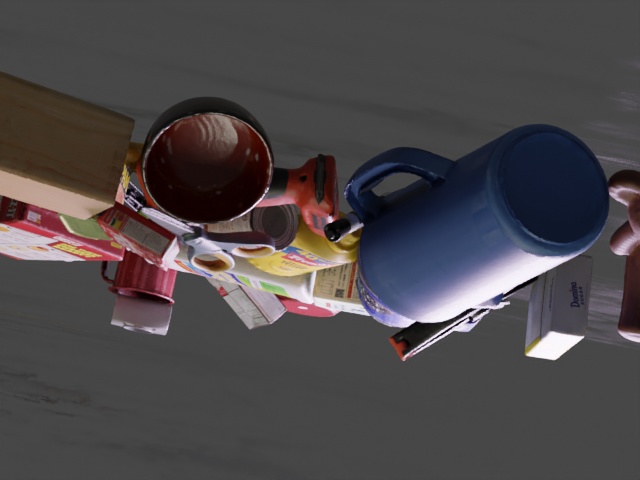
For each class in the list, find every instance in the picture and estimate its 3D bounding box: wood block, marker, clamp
[{"bbox_3d":[-0.287,-0.095,0.968,0.205,0.090,0.091,18,164,-26],"label":"wood block"},{"bbox_3d":[0.039,-0.022,1.026,0.020,0.020,0.120,2,-162,32],"label":"marker"},{"bbox_3d":[0.171,0.061,1.144,0.209,0.036,0.165,-29,167,-15],"label":"clamp"},{"bbox_3d":[-0.202,-0.031,1.273,0.120,0.039,0.172,26,158,-20],"label":"clamp"}]

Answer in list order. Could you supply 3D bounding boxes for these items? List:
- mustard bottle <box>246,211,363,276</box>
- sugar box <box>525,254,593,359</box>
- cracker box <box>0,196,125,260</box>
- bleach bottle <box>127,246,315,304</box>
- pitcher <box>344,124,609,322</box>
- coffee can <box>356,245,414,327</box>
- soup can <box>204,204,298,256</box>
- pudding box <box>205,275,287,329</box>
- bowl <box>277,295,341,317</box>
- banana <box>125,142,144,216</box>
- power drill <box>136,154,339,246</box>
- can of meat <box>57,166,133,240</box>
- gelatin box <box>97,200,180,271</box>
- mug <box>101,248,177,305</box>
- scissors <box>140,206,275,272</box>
[{"bbox_3d":[-0.008,0.002,1.211,0.096,0.058,0.192,19,163,-26],"label":"mustard bottle"},{"bbox_3d":[0.275,0.079,1.234,0.048,0.093,0.176,8,167,2],"label":"sugar box"},{"bbox_3d":[-0.371,-0.027,1.344,0.214,0.072,0.164,-2,163,38],"label":"cracker box"},{"bbox_3d":[-0.128,0.023,1.382,0.251,0.068,0.102,10,166,13],"label":"bleach bottle"},{"bbox_3d":[0.128,-0.018,0.911,0.149,0.145,0.243,-7,169,-21],"label":"pitcher"},{"bbox_3d":[0.091,0.035,1.173,0.103,0.103,0.140,10,167,4],"label":"coffee can"},{"bbox_3d":[-0.081,-0.018,1.166,0.068,0.068,0.102,22,162,-40],"label":"soup can"},{"bbox_3d":[-0.105,0.069,1.478,0.113,0.039,0.090,50,156,-8],"label":"pudding box"},{"bbox_3d":[-0.019,0.071,1.504,0.162,0.055,0.162,10,166,2],"label":"bowl"},{"bbox_3d":[-0.166,-0.054,1.115,0.069,0.037,0.198,-11,161,-8],"label":"banana"},{"bbox_3d":[-0.076,-0.036,1.039,0.187,0.057,0.184,0,162,2],"label":"power drill"},{"bbox_3d":[-0.234,-0.052,1.112,0.057,0.084,0.102,12,166,0],"label":"can of meat"},{"bbox_3d":[-0.177,-0.003,1.047,0.073,0.030,0.089,31,169,0],"label":"gelatin box"},{"bbox_3d":[-0.252,0.039,1.493,0.117,0.081,0.093,5,165,22],"label":"mug"},{"bbox_3d":[-0.097,-0.006,0.994,0.096,0.016,0.202,-11,162,2],"label":"scissors"}]
